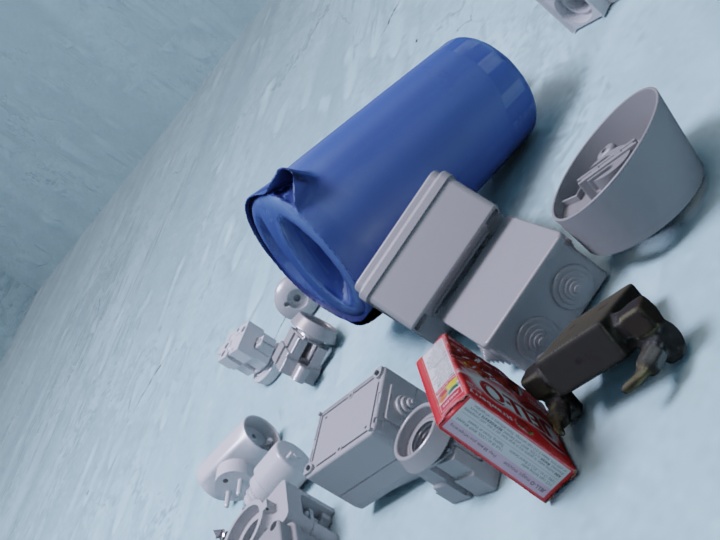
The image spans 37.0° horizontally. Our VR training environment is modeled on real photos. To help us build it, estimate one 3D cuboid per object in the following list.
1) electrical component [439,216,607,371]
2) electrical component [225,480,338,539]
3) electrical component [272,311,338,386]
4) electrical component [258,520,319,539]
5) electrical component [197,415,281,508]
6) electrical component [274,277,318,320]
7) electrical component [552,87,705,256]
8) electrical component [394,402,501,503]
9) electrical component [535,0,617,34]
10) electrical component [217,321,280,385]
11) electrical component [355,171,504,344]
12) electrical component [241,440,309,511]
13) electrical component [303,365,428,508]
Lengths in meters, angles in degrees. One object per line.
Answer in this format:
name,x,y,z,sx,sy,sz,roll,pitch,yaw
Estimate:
electrical component,0.109,0.017,0.725,0.099,0.048,0.100,-56,19,0
electrical component,-0.067,0.212,0.820,0.089,0.056,0.050,-51,20,13
electrical component,-0.052,0.073,1.028,0.055,0.048,0.066,-62,18,5
electrical component,-0.064,0.243,0.758,0.113,0.057,0.078,-52,19,12
electrical component,-0.114,0.186,0.994,0.077,0.043,0.079,-47,21,24
electrical component,-0.070,0.026,1.151,0.048,0.048,0.062,-55,12,2
electrical component,0.166,-0.059,0.682,0.099,0.064,0.099,-40,15,13
electrical component,0.056,0.115,0.682,0.066,0.055,0.048,-33,29,49
electrical component,0.170,-0.277,0.949,0.079,0.121,0.063,-18,39,61
electrical component,-0.110,0.088,1.123,0.066,0.055,0.048,-33,29,48
electrical component,0.058,-0.005,0.798,0.108,0.056,0.109,-56,-19,-1
electrical component,-0.074,0.180,0.911,0.078,0.040,0.040,-51,20,15
electrical component,0.015,0.119,0.765,0.096,0.061,0.061,-41,24,38
